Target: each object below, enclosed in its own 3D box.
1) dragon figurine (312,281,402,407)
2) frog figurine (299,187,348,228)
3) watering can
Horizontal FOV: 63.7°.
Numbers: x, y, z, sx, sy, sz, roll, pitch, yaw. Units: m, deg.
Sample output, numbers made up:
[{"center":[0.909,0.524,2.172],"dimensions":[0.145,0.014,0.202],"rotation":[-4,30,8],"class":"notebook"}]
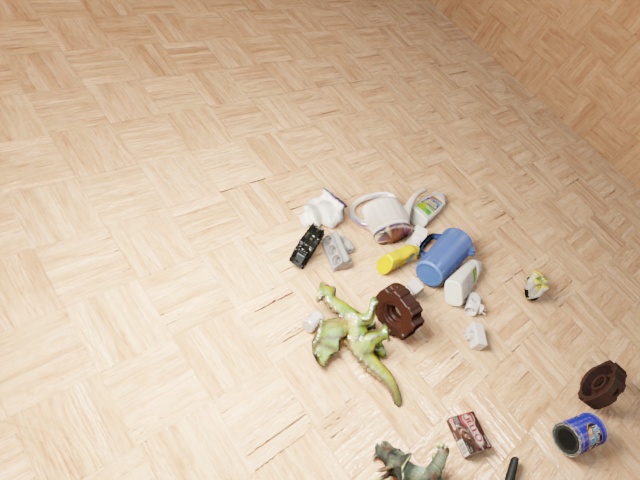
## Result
[{"center":[0.087,0.308,1.523],"dimensions":[0.243,0.120,0.416],"rotation":[-8,69,-21],"class":"dragon figurine"},{"center":[0.006,-0.092,1.838],"dimensions":[0.160,0.122,0.137],"rotation":[-44,88,-8],"class":"frog figurine"},{"center":[0.283,-0.100,1.942],"dimensions":[0.349,0.101,0.229],"rotation":[-12,56,-13],"class":"watering can"}]
